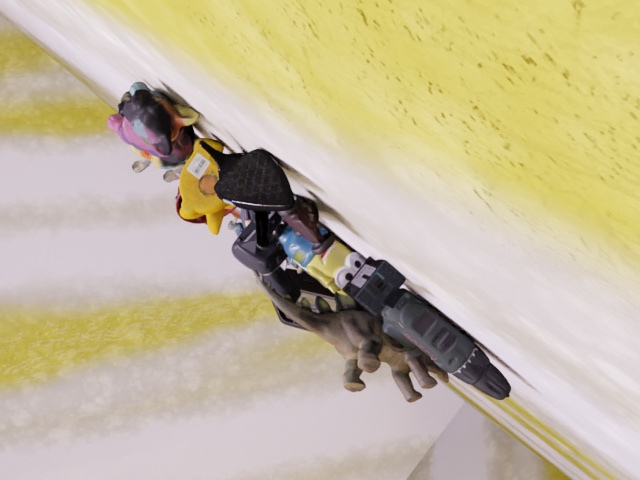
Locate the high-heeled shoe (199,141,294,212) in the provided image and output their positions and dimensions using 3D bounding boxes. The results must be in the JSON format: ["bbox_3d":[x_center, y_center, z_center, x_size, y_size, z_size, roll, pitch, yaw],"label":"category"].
[{"bbox_3d":[-0.084,-0.071,0.765,0.249,0.086,0.145,40,180,41],"label":"high-heeled shoe"}]

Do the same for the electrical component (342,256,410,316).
[{"bbox_3d":[0.084,0.070,0.789,0.047,0.075,0.119,40,179,-13],"label":"electrical component"}]

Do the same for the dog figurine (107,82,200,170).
[{"bbox_3d":[-0.256,-0.178,0.895,0.219,0.108,0.191,29,168,47],"label":"dog figurine"}]

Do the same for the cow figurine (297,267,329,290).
[{"bbox_3d":[-0.004,0.045,1.162,0.195,0.085,0.127,34,166,38],"label":"cow figurine"}]

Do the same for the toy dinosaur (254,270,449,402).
[{"bbox_3d":[0.079,0.185,1.031,0.471,0.105,0.199,26,-145,-27],"label":"toy dinosaur"}]

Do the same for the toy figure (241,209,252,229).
[{"bbox_3d":[-0.145,-0.074,1.116,0.064,0.058,0.154,-119,12,-59],"label":"toy figure"}]

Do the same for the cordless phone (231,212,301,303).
[{"bbox_3d":[-0.073,0.032,1.074,0.089,0.146,0.184,-4,129,48],"label":"cordless phone"}]

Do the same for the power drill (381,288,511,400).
[{"bbox_3d":[0.190,0.172,0.901,0.232,0.086,0.207,40,179,-3],"label":"power drill"}]

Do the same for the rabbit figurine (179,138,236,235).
[{"bbox_3d":[-0.180,-0.091,0.982,0.122,0.162,0.173,27,-168,2],"label":"rabbit figurine"}]

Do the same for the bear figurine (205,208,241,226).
[{"bbox_3d":[-0.177,-0.055,1.256,0.196,0.132,0.120,44,149,21],"label":"bear figurine"}]

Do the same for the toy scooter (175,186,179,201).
[{"bbox_3d":[-0.301,-0.136,1.371,0.075,0.135,0.183,35,175,22],"label":"toy scooter"}]

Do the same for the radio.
[{"bbox_3d":[-0.009,0.146,1.232,0.230,0.073,0.130,9,127,39],"label":"radio"}]

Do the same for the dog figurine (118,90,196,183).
[{"bbox_3d":[-0.305,-0.212,1.073,0.172,0.121,0.190,1,157,-13],"label":"dog figurine"}]

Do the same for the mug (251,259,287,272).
[{"bbox_3d":[-0.111,0.027,1.184,0.107,0.081,0.109,-93,0,-48],"label":"mug"}]

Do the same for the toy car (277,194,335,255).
[{"bbox_3d":[-0.030,-0.036,0.799,0.089,0.053,0.202,51,175,-16],"label":"toy car"}]

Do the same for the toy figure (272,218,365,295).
[{"bbox_3d":[0.003,0.023,0.931,0.180,0.082,0.089,34,-174,4],"label":"toy figure"}]

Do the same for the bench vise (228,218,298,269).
[{"bbox_3d":[-0.123,0.012,1.384,0.240,0.128,0.224,25,-164,-24],"label":"bench vise"}]
